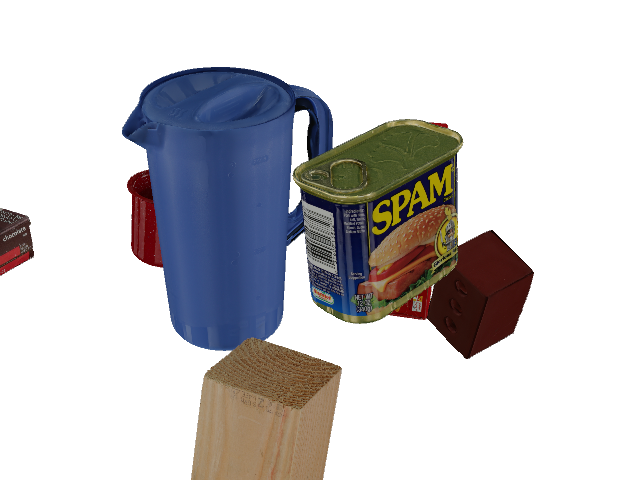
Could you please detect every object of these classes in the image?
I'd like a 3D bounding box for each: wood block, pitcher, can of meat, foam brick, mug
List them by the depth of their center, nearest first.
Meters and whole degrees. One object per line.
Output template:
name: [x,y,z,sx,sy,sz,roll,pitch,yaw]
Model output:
can of meat: [0.036,-0.012,0.616,0.058,0.084,0.101,23,40,40]
foam brick: [0.124,0.043,0.833,0.051,0.078,0.053,-24,53,-26]
wood block: [-0.053,0.201,0.909,0.090,0.206,0.090,16,22,18]
pitcher: [-0.078,-0.027,0.966,0.149,0.243,0.144,10,33,16]
mug: [-0.166,-0.029,1.158,0.093,0.081,0.117,-6,30,-22]

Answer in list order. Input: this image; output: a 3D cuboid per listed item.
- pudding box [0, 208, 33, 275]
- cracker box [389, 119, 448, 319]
pudding box: [-0.277,0.002,0.762,0.114,0.039,0.089,13,30,28]
cracker box: [0.103,-0.031,1.223,0.072,0.164,0.213,6,23,8]
